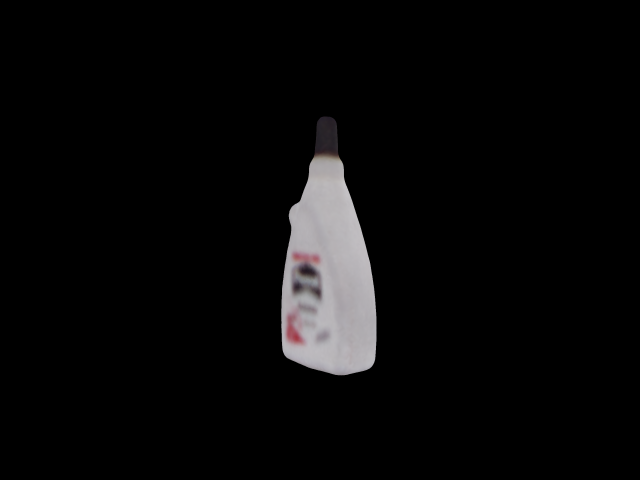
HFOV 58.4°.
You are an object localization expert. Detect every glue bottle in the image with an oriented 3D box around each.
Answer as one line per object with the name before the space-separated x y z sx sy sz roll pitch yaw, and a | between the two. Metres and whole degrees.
glue bottle | 0.004 0.001 0.400 0.037 0.173 0.077 -2 3 -40
